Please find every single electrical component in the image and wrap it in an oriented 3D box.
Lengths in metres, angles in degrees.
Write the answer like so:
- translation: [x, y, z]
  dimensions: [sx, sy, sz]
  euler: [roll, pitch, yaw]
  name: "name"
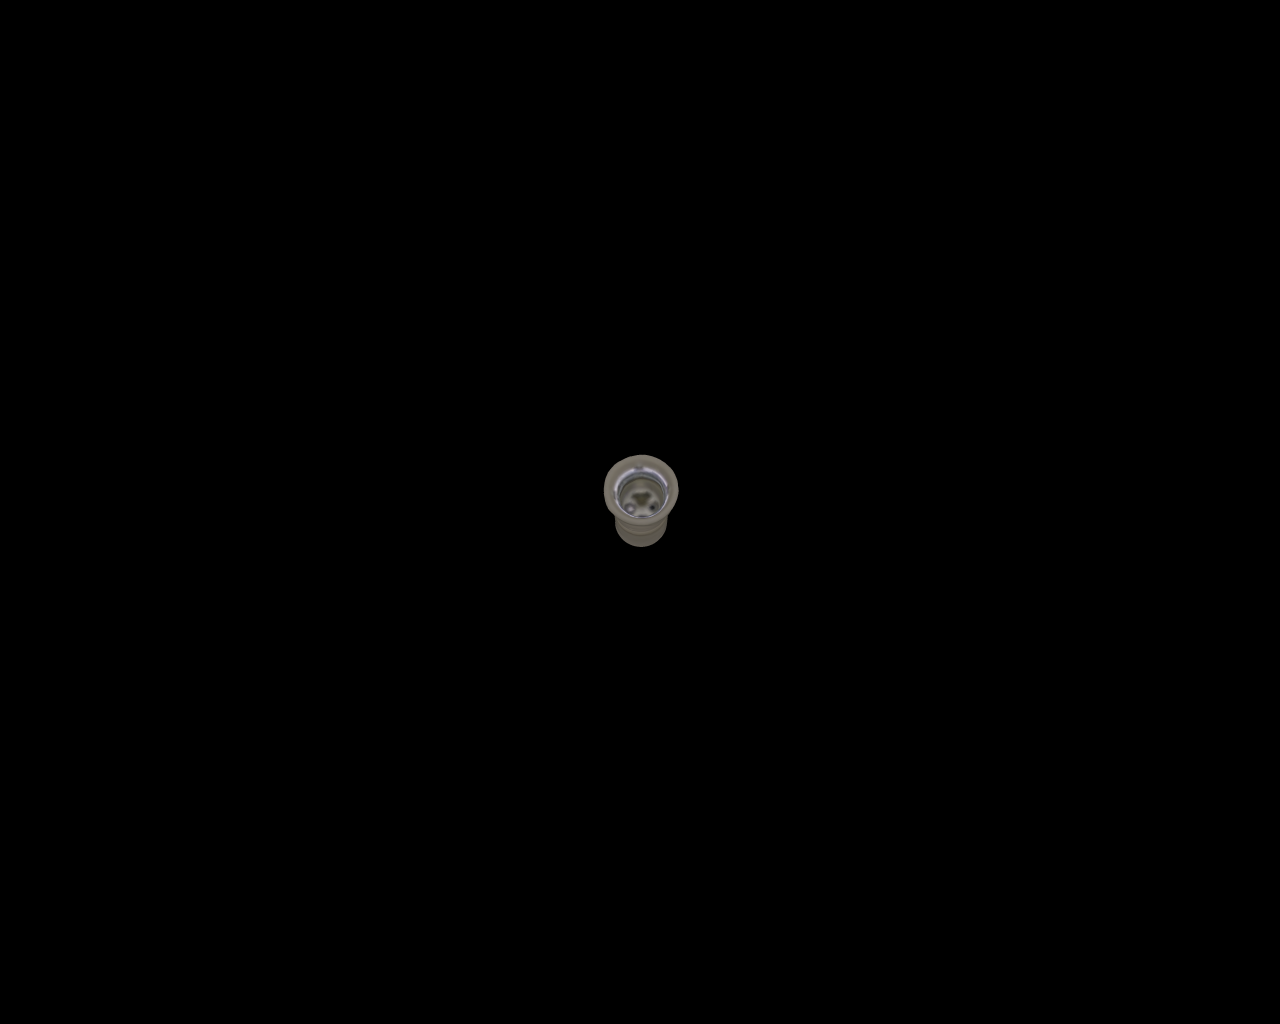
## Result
- translation: [0.001, -0.003, 0.650]
  dimensions: [0.044, 0.044, 0.065]
  euler: [0, -21, 0]
  name: "electrical component"
